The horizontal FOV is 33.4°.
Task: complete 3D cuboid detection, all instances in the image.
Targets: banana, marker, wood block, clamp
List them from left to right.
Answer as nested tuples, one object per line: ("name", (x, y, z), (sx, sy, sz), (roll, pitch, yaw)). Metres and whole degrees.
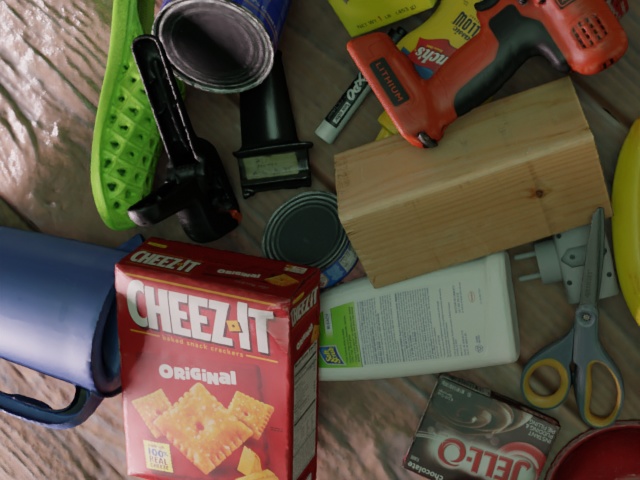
("clamp", (-0.113, -0.066, 0.903), (0.036, 0.210, 0.164), (-8, 73, 13))
("marker", (0.038, -0.139, 0.955), (0.020, 0.020, 0.121), (38, 99, 9))
("wood block", (0.124, -0.045, 0.885), (0.206, 0.090, 0.090), (-17, 130, 12))
("banana", (0.271, 0.000, 0.885), (0.037, 0.070, 0.198), (-4, 81, -26))

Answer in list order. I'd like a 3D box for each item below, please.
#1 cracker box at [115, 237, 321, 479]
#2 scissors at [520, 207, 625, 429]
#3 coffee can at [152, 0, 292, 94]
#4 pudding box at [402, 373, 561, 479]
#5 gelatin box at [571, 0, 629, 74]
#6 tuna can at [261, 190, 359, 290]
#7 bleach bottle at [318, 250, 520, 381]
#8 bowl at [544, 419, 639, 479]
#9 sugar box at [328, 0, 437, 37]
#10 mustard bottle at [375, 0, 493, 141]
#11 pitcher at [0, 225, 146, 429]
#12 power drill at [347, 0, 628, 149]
("cracker box", (-0.088, 0.118, 0.919), (0.164, 0.072, 0.214), (10, 116, 19))
("scissors", (0.204, 0.070, 0.889), (0.096, 0.016, 0.202), (-6, 112, 24))
("coffee can", (-0.074, -0.209, 0.903), (0.103, 0.103, 0.140), (3, 51, 12))
("pudding box", (0.140, 0.177, 0.928), (0.113, 0.039, 0.090), (23, 97, 12))
("gelatin box", (0.218, -0.182, 0.878), (0.030, 0.089, 0.073), (42, 99, 18))
("tuna can", (-0.006, 0.001, 0.942), (0.086, 0.033, 0.086), (-12, 58, 20))
("bleach bottle", (0.044, 0.071, 0.937), (0.251, 0.068, 0.102), (-7, 88, 15))
("bowl", (0.266, 0.235, 0.894), (0.162, 0.055, 0.162), (0, 92, 12))
("sugar box", (0.022, -0.261, 0.885), (0.094, 0.048, 0.176), (-14, 126, 40))
("mustard bottle", (0.112, -0.149, 0.919), (0.096, 0.058, 0.192), (41, 99, 13))
("pitcher", (-0.279, 0.060, 0.974), (0.243, 0.149, 0.145), (13, 120, 15))
("power drill", (0.118, -0.174, 0.835), (0.188, 0.057, 0.184), (-33, 75, 15))
